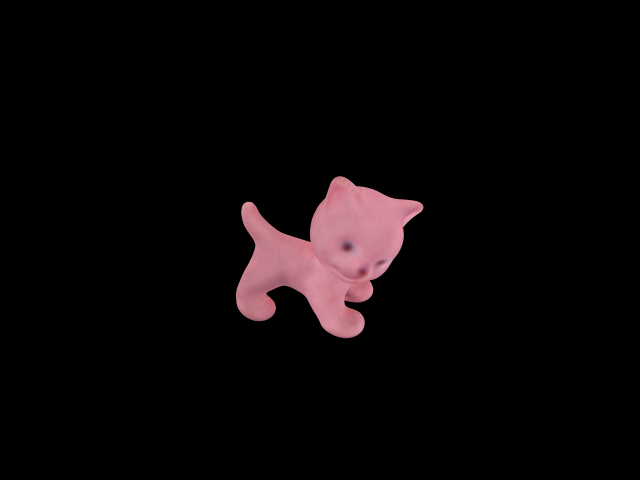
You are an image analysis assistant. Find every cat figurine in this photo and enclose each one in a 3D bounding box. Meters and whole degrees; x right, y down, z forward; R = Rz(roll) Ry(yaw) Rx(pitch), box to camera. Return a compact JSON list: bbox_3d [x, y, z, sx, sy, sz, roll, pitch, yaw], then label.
[{"bbox_3d":[0.004,0.001,0.400,0.127,0.118,0.067,8,35,11],"label":"cat figurine"}]
